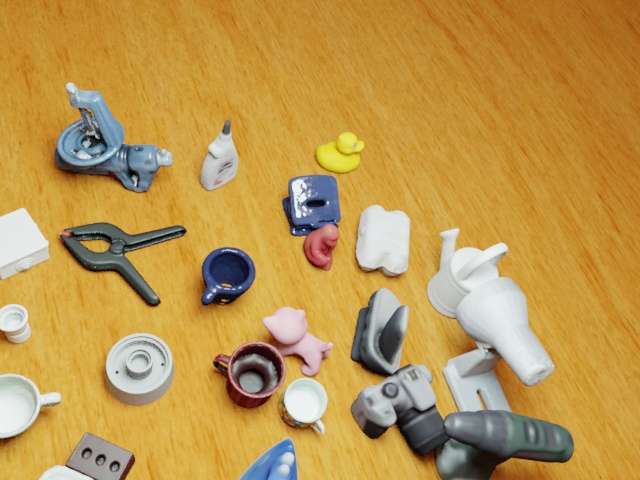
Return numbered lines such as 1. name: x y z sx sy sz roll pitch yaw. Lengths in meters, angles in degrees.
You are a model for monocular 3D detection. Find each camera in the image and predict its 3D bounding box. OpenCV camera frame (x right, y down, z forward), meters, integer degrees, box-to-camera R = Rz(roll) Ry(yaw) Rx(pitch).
1. camera: 0.148 0.290 0.956 0.143 0.100 0.136 -20 66 -27

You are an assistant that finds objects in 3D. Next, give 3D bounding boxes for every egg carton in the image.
1. egg carton: 0.127 0.000 1.155 0.107 0.069 0.150 13 56 -9

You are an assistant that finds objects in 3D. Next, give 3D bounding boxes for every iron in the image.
1. iron: -0.081 0.383 0.801 0.118 0.141 0.258 25 55 0

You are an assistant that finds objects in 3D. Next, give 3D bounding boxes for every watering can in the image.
1. watering can: 0.281 0.059 1.088 0.172 0.194 0.101 40 56 11

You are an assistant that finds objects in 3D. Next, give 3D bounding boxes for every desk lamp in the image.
1. desk lamp: 0.305 0.197 0.994 0.118 0.213 0.203 -8 61 -21

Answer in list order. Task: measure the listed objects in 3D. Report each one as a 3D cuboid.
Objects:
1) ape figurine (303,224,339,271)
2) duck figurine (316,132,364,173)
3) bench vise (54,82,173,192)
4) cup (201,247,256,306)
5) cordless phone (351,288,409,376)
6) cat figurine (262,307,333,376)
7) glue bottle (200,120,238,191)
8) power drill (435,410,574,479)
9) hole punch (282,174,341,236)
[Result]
1. ape figurine: 0.010 0.004 1.102 0.076 0.092 0.078 42 56 12
2. duck figurine: 0.047 -0.199 1.247 0.105 0.086 0.077 2 58 -16
3. bench vise: -0.374 -0.192 1.032 0.208 0.219 0.121 -4 60 -19
4. cup: -0.170 0.082 0.996 0.091 0.095 0.118 31 55 4
5. cordless phone: 0.127 0.140 0.994 0.094 0.185 0.147 14 55 -7
6. cat figurine: -0.036 0.161 0.971 0.128 0.117 0.067 29 55 3
7. glue bottle: -0.188 -0.168 1.102 0.037 0.173 0.078 43 57 13
8. power drill: 0.265 0.325 0.903 0.230 0.208 0.075 8 56 -12
9. hole punch: -0.011 -0.069 1.144 0.109 0.091 0.101 -6 60 -20
